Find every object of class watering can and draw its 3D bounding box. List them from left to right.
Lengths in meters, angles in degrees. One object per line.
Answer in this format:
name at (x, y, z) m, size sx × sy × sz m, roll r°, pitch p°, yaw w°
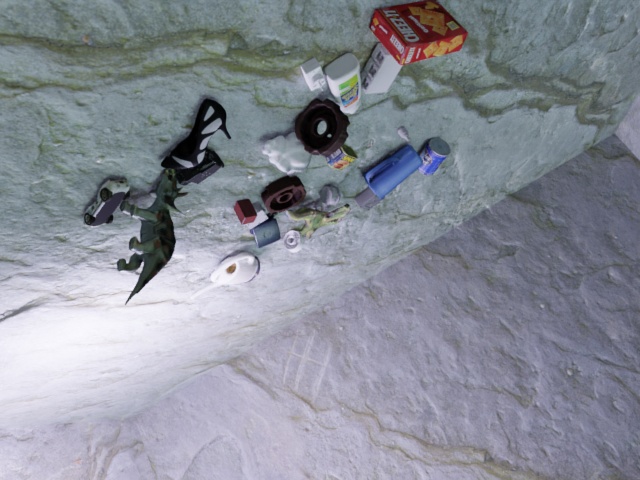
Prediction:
watering can at (-0.402, 0.156, 2.273) m, size 0.343 × 0.105 × 0.224 m, roll -39°, pitch 158°, yaw 22°

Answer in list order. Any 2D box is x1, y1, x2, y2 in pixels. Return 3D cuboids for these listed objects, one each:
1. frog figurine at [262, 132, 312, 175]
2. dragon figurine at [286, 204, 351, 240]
frog figurine at (-0.102, -0.288, 1.654) m, size 0.157 × 0.124 × 0.138 m, roll 33°, pitch 83°, yaw -56°
dragon figurine at (0.006, -0.107, 2.123) m, size 0.242 × 0.123 × 0.407 m, roll -23°, pitch 169°, yaw 3°
